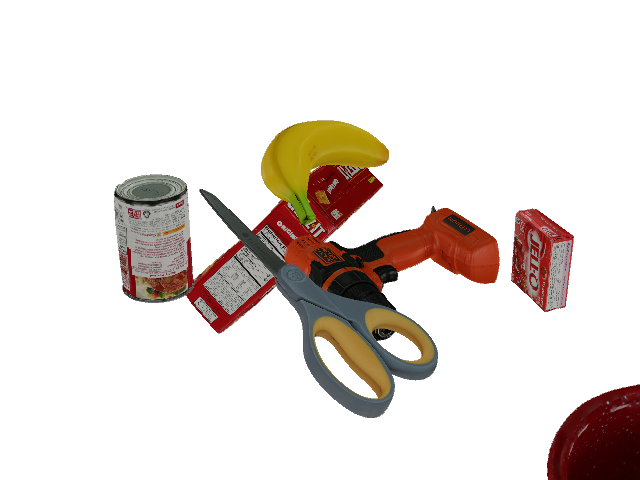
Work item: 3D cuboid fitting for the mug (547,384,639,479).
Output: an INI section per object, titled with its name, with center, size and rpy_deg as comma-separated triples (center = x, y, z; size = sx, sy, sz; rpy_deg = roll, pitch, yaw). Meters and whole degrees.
[mug]
center = 0.133, 0.112, 0.367
size = 0.117, 0.081, 0.093
rpy_deg = 5, 37, 8

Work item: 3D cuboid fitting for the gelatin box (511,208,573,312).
[gelatin box]
center = 0.237, 0.020, 1.147
size = 0.030, 0.089, 0.073
rpy_deg = -11, 29, -18

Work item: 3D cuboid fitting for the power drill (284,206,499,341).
[power drill]
center = 0.079, 0.029, 1.049
size = 0.187, 0.057, 0.185
rpy_deg = -13, 29, -23

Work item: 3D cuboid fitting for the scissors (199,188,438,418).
[scissors]
center = 0.002, 0.030, 0.677
size = 0.096, 0.016, 0.202
rpy_deg = -4, 44, -32

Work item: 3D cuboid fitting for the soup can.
[soup can]
center = -0.154, -0.003, 0.991
size = 0.068, 0.102, 0.068
rpy_deg = -1, 25, 0

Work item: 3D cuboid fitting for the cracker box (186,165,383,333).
[cracker box]
center = -0.044, -0.002, 1.255
size = 0.214, 0.072, 0.164
rpy_deg = -42, 0, 29

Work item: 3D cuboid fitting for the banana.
[banana]
center = -0.001, -0.064, 0.847
size = 0.037, 0.069, 0.197
rpy_deg = -34, 4, 29
